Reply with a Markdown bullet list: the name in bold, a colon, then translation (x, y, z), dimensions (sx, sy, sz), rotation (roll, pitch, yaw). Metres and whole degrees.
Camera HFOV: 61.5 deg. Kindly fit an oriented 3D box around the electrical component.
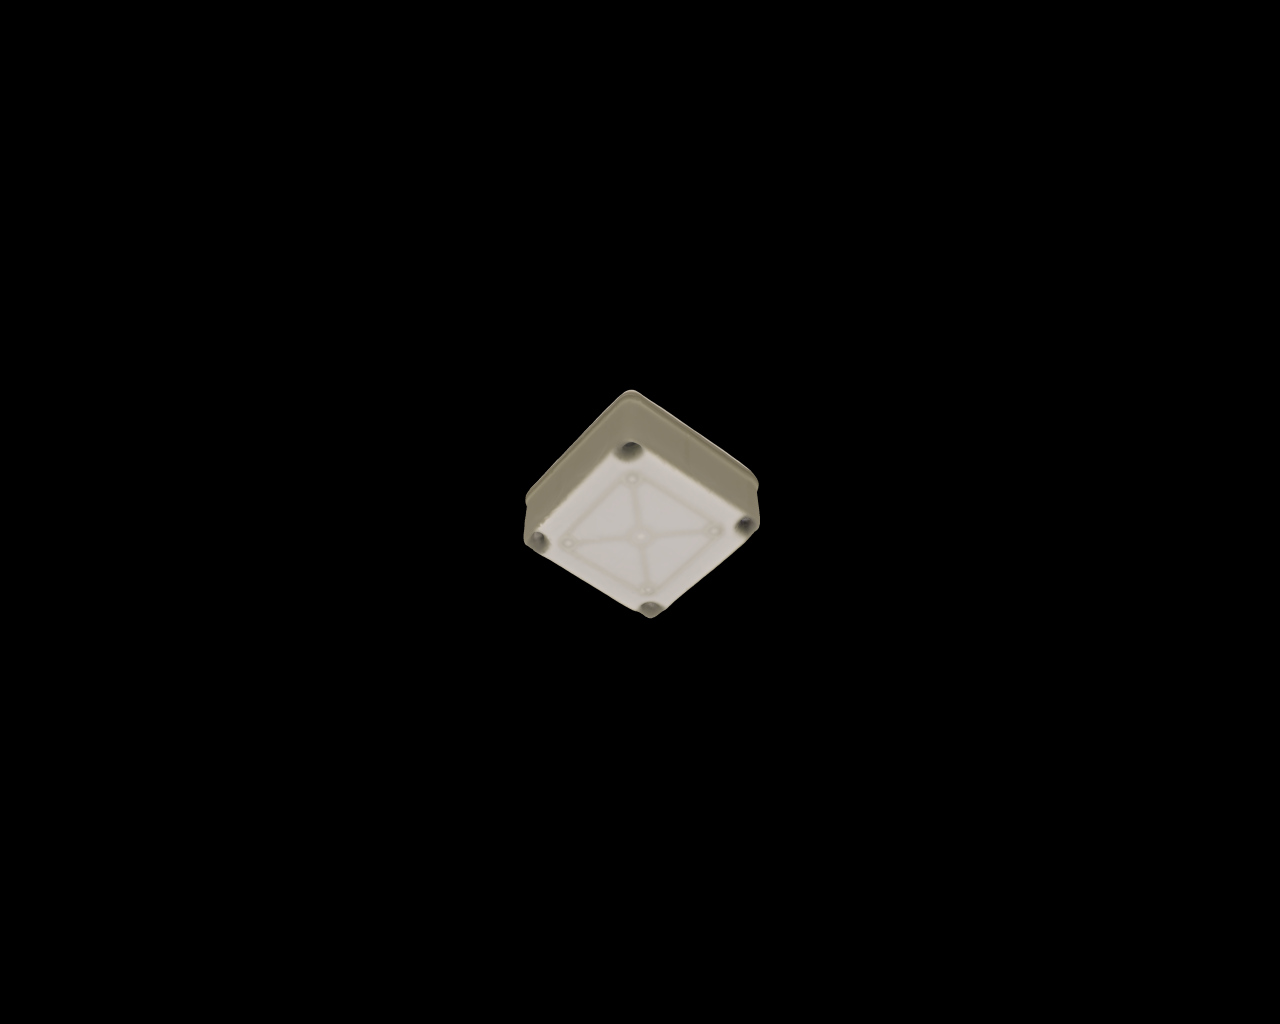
- **electrical component**: translation (0.001, -0.003, 0.650), dimensions (0.108, 0.056, 0.108), rotation (33, -58, -24)
